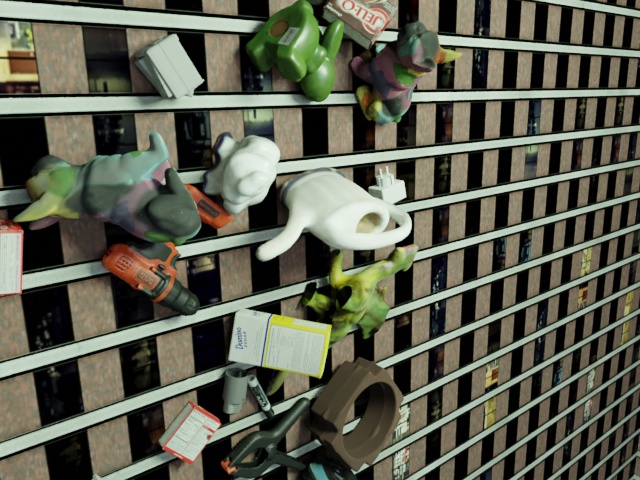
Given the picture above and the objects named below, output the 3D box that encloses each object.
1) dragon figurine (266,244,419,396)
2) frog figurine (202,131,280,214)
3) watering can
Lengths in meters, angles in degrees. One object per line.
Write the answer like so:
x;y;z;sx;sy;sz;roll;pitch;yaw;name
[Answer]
0.066;0.166;1.087;0.240;0.124;0.408;26;100;-44;dragon figurine
-0.112;-0.107;0.846;0.139;0.160;0.121;-54;128;-14;frog figurine
0.003;-0.046;0.911;0.349;0.228;0.102;-7;123;-36;watering can
